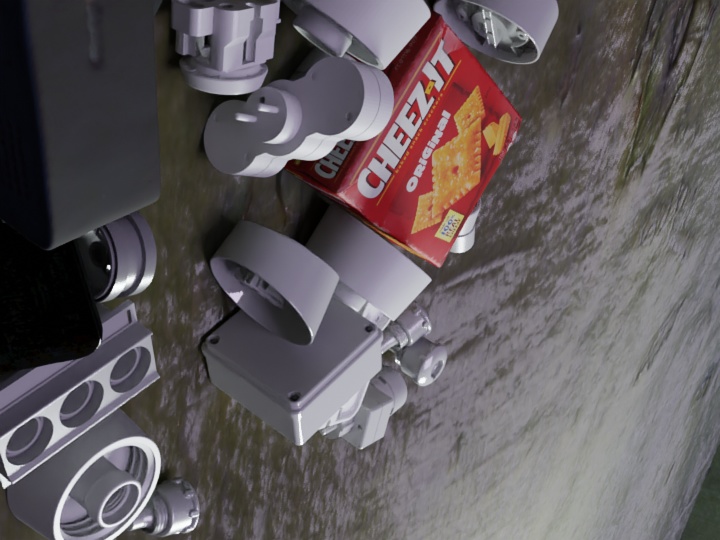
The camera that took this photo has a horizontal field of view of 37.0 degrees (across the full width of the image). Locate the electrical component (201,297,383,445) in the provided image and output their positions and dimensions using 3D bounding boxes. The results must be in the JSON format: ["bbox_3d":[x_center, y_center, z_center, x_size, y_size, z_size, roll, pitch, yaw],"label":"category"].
[{"bbox_3d":[-0.054,0.070,0.888,0.109,0.109,0.056,-41,148,-30],"label":"electrical component"}]

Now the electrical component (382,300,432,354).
[{"bbox_3d":[0.038,0.060,1.089,0.062,0.048,0.048,-39,145,-22],"label":"electrical component"}]

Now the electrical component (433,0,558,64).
[{"bbox_3d":[0.116,-0.216,0.912,0.064,0.099,0.099,-57,151,-19],"label":"electrical component"}]

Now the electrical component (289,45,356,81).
[{"bbox_3d":[-0.025,-0.136,0.806,0.047,0.055,0.055,-59,151,-9],"label":"electrical component"}]

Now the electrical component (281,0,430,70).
[{"bbox_3d":[-0.013,-0.181,0.735,0.060,0.108,0.108,-55,151,2],"label":"electrical component"}]

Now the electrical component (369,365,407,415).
[{"bbox_3d":[0.016,0.128,1.104,0.047,0.055,0.055,-25,136,-51],"label":"electrical component"}]

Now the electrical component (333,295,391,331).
[{"bbox_3d":[0.000,0.029,0.997,0.055,0.047,0.055,-38,143,-35],"label":"electrical component"}]

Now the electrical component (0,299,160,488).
[{"bbox_3d":[-0.201,0.074,0.708,0.121,0.063,0.078,-37,144,-35],"label":"electrical component"}]

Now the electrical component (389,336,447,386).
[{"bbox_3d":[0.056,0.088,1.121,0.048,0.062,0.048,-38,145,-34],"label":"electrical component"}]

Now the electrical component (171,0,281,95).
[{"bbox_3d":[-0.087,-0.149,0.695,0.078,0.058,0.057,-27,134,-45],"label":"electrical component"}]

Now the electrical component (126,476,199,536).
[{"bbox_3d":[-0.168,0.200,0.893,0.062,0.048,0.048,-6,121,-48],"label":"electrical component"}]

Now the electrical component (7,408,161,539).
[{"bbox_3d":[-0.196,0.156,0.792,0.108,0.060,0.108,-38,144,-35],"label":"electrical component"}]

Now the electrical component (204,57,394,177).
[{"bbox_3d":[-0.053,-0.102,0.725,0.074,0.138,0.052,-1,77,-57],"label":"electrical component"}]

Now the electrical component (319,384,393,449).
[{"bbox_3d":[-0.019,0.141,1.048,0.077,0.066,0.047,-20,132,-49],"label":"electrical component"}]

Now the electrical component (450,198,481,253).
[{"bbox_3d":[0.100,-0.049,1.091,0.044,0.044,0.065,-44,152,-27],"label":"electrical component"}]

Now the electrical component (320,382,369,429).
[{"bbox_3d":[-0.044,0.107,0.985,0.095,0.059,0.053,-7,121,-55],"label":"electrical component"}]

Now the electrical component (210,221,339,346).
[{"bbox_3d":[-0.067,0.008,0.826,0.064,0.099,0.099,-61,151,-11],"label":"electrical component"}]

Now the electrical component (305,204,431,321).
[{"bbox_3d":[0.000,0.000,0.916,0.060,0.108,0.108,-53,150,-1],"label":"electrical component"}]
